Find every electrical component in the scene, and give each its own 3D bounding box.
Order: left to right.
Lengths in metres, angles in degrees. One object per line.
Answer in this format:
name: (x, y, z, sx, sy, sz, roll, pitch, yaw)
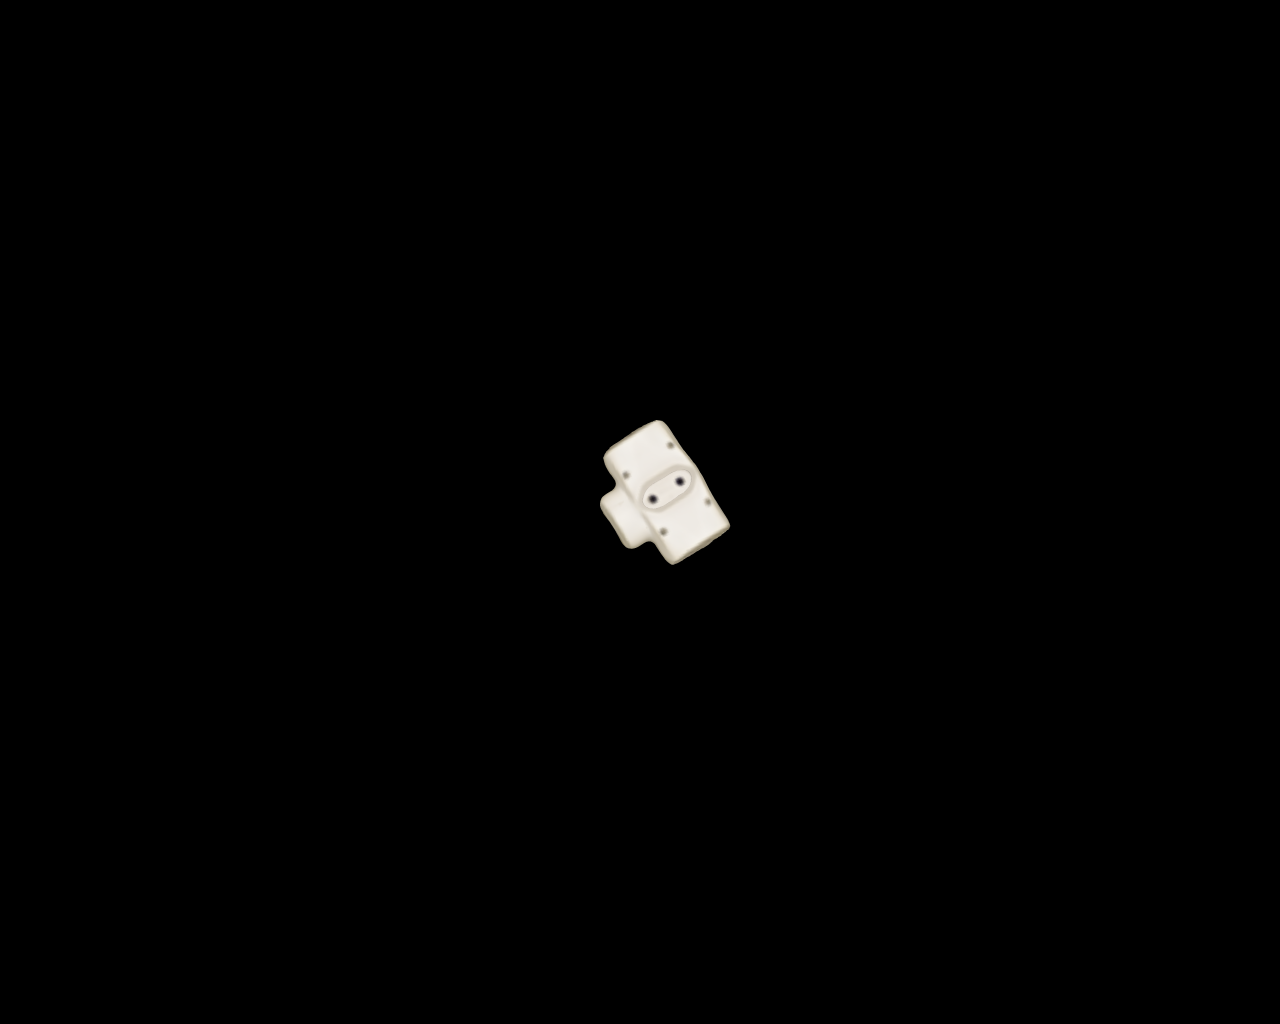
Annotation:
electrical component: (0.001, -0.003, 0.650, 0.079, 0.077, 0.043, -32, -4, -2)
